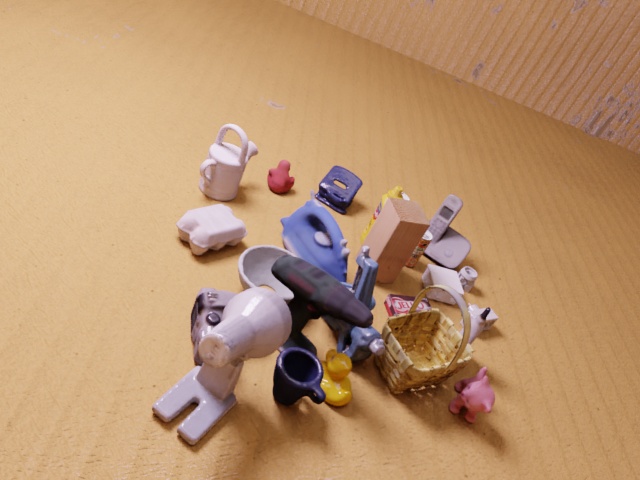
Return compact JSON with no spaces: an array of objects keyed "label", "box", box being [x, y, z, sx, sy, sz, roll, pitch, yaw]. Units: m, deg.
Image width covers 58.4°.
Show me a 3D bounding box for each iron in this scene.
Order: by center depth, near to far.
[{"label":"iron","box":[0.013,0.005,1.375,0.119,0.141,0.257,-7,47,-38]}]

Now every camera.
[{"label":"camera","box":[-0.171,0.158,1.098,0.137,0.100,0.143,9,39,-23]}]

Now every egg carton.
[{"label":"egg carton","box":[-0.247,-0.025,1.310,0.151,0.069,0.107,-19,55,-46]}]

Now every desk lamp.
[{"label":"desk lamp","box":[-0.156,0.199,0.959,0.117,0.213,0.204,35,36,11]}]

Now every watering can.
[{"label":"watering can","box":[-0.229,-0.206,1.442,0.101,0.194,0.173,27,35,1]}]

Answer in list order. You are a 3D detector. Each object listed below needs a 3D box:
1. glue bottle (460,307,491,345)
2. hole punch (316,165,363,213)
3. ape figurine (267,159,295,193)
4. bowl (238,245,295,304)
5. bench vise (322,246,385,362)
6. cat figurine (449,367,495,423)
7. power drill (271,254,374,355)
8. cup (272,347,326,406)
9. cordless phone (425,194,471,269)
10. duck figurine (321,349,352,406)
[{"label":"glue bottle","box":[0.338,0.212,1.294,0.037,0.173,0.078,41,38,19]},{"label":"hole punch","box":[0.056,-0.146,1.638,0.108,0.091,0.101,32,35,8]},{"label":"ape figurine","box":[-0.105,-0.181,1.578,0.077,0.092,0.076,32,35,7]},{"label":"bowl","box":[-0.107,0.092,1.247,0.168,0.074,0.167,17,36,-13]},{"label":"bench vise","box":[0.090,0.133,1.195,0.207,0.219,0.122,43,38,22]},{"label":"cat figurine","box":[0.330,0.320,1.200,0.067,0.117,0.128,30,35,5]},{"label":"power drill","box":[-0.017,0.145,1.121,0.229,0.208,0.076,41,38,20]},{"label":"cup","box":[-0.041,0.268,1.048,0.092,0.095,0.117,-18,54,-45]},{"label":"cordless phone","box":[0.367,-0.024,1.601,0.147,0.185,0.094,34,36,11]},{"label":"duck figurine","box":[0.034,0.261,1.113,0.078,0.086,0.104,-3,44,-35]}]
